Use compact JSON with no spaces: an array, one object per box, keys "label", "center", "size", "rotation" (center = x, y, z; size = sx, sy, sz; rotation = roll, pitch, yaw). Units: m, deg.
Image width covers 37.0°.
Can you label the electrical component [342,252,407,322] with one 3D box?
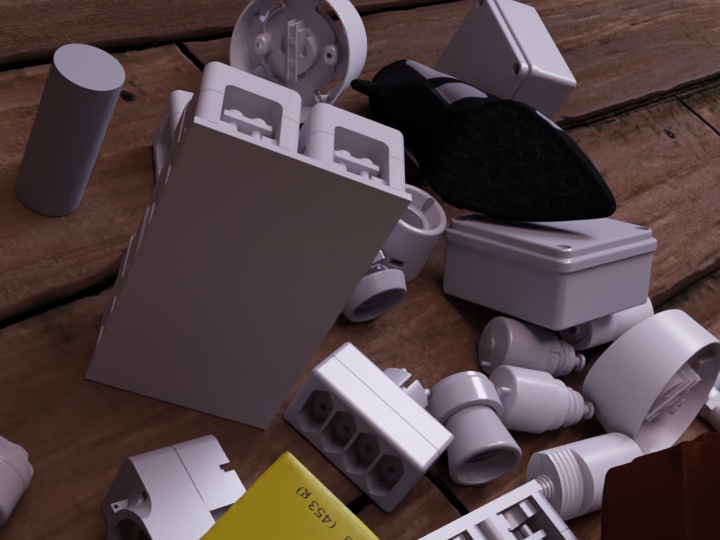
[{"label":"electrical component","center":[0.000,0.000,0.700],"size":[0.048,0.066,0.055],"rotation":[-25,68,-4]}]

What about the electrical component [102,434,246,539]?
[{"label":"electrical component","center":[-0.081,0.132,0.509],"size":[0.056,0.050,0.089],"rotation":[-10,54,-41]}]

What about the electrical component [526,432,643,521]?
[{"label":"electrical component","center":[0.134,0.128,0.661],"size":[0.081,0.043,0.043],"rotation":[-6,52,-37]}]

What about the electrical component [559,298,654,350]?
[{"label":"electrical component","center":[0.178,0.037,0.791],"size":[0.065,0.044,0.044],"rotation":[-11,55,-35]}]

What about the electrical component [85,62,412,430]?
[{"label":"electrical component","center":[-0.062,-0.007,0.560],"size":[0.105,0.186,0.060],"rotation":[19,41,-16]}]

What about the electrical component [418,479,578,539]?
[{"label":"electrical component","center":[0.035,0.171,0.513],"size":[0.150,0.089,0.061],"rotation":[-14,58,-42]}]

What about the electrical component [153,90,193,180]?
[{"label":"electrical component","center":[-0.090,-0.082,0.729],"size":[0.089,0.050,0.055],"rotation":[10,44,-25]}]

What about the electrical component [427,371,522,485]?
[{"label":"electrical component","center":[0.068,0.095,0.651],"size":[0.045,0.045,0.055],"rotation":[7,45,-28]}]

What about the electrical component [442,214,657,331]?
[{"label":"electrical component","center":[0.132,-0.005,0.755],"size":[0.109,0.056,0.109],"rotation":[-12,22,-41]}]

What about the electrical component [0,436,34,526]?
[{"label":"electrical component","center":[-0.175,0.106,0.487],"size":[0.035,0.035,0.061],"rotation":[27,41,-6]}]

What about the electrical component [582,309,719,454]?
[{"label":"electrical component","center":[0.200,0.077,0.720],"size":[0.099,0.099,0.064],"rotation":[-7,46,-38]}]

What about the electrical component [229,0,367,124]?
[{"label":"electrical component","center":[-0.046,-0.166,0.814],"size":[0.099,0.099,0.064],"rotation":[36,33,5]}]

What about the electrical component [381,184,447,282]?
[{"label":"electrical component","center":[0.028,-0.027,0.752],"size":[0.055,0.047,0.055],"rotation":[18,41,-17]}]

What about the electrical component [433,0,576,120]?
[{"label":"electrical component","center":[0.113,-0.154,0.894],"size":[0.056,0.108,0.108],"rotation":[10,44,-30]}]

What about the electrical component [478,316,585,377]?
[{"label":"electrical component","center":[0.117,0.056,0.729],"size":[0.078,0.040,0.040],"rotation":[12,43,-23]}]

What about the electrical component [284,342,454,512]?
[{"label":"electrical component","center":[0.014,0.082,0.628],"size":[0.083,0.047,0.076],"rotation":[41,40,11]}]

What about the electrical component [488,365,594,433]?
[{"label":"electrical component","center":[0.117,0.086,0.697],"size":[0.078,0.040,0.040],"rotation":[12,43,-24]}]
